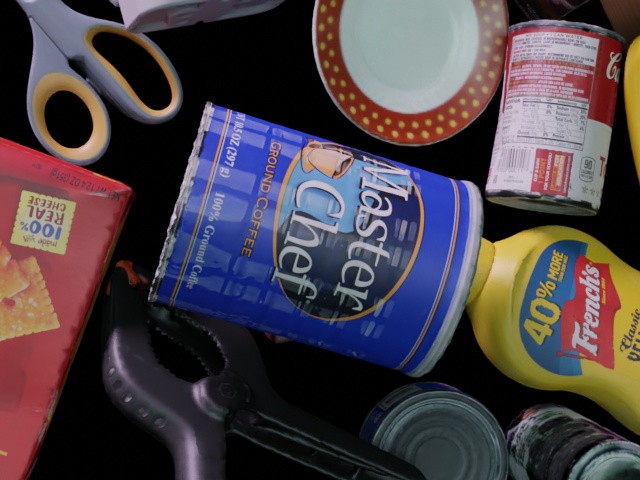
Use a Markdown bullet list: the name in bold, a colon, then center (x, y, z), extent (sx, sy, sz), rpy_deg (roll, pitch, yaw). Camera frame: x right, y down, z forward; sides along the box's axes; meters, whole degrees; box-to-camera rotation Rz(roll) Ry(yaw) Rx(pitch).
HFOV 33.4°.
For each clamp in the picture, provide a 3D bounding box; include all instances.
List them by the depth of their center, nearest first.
- **clamp**: center (-0.045, 0.092, 0.573), extent (0.164, 0.036, 0.210), rpy_deg (-10, 53, -40)

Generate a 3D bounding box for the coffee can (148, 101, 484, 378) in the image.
- **coffee can**: center (-0.003, 0.001, 0.530), extent (0.140, 0.103, 0.103), rpy_deg (17, 86, -8)

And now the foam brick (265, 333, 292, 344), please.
- **foam brick**: center (-0.009, 0.016, 0.608), extent (0.053, 0.051, 0.078), rpy_deg (-7, 89, -9)

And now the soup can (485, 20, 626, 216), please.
- **soup can**: center (0.136, -0.069, 0.622), extent (0.068, 0.068, 0.102), rpy_deg (9, 88, -8)

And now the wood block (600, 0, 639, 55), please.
- **wood block**: center (0.234, -0.133, 0.626), extent (0.090, 0.091, 0.206), rpy_deg (-26, 93, -8)

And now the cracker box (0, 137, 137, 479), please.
- **cracker box**: center (-0.211, 0.044, 0.569), extent (0.164, 0.072, 0.213), rpy_deg (21, 87, -6)

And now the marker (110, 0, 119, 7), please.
- **marker**: center (-0.154, -0.182, 0.609), extent (0.121, 0.020, 0.020), rpy_deg (44, 83, -5)

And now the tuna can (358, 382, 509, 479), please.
- **tuna can**: center (0.066, 0.127, 0.624), extent (0.086, 0.034, 0.086), rpy_deg (0, 89, -8)

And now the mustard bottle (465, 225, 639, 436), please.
- **mustard bottle**: center (0.148, 0.045, 0.625), extent (0.191, 0.058, 0.096), rpy_deg (24, 76, -6)

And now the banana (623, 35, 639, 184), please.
- **banana**: center (0.199, -0.032, 0.599), extent (0.037, 0.069, 0.198), rpy_deg (-12, 95, 16)

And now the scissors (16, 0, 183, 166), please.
- **scissors**: center (-0.171, -0.122, 0.607), extent (0.201, 0.016, 0.096), rpy_deg (37, 84, -5)

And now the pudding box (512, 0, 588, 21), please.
- **pudding box**: center (0.119, -0.182, 0.611), extent (0.039, 0.090, 0.113), rpy_deg (-43, 95, -8)
